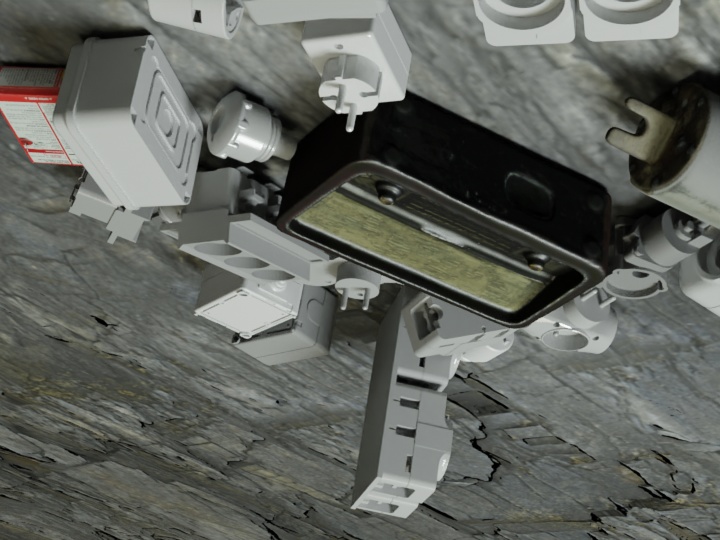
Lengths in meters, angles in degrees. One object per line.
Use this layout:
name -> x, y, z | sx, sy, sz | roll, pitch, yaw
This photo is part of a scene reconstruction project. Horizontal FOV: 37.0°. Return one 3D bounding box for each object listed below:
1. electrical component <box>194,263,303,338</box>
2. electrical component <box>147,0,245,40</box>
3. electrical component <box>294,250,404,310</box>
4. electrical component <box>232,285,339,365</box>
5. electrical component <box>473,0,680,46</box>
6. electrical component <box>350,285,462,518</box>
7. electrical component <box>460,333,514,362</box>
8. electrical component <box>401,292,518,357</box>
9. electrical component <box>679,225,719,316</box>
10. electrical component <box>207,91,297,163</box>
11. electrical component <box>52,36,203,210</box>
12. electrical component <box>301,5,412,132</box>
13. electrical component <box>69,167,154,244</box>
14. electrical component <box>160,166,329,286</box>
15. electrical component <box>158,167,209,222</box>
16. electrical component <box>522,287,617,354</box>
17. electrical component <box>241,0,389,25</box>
electrical component -> -0.093, 0.012, 0.959 | 0.062, 0.061, 0.096 | 28, 147, -30
electrical component -> -0.096, -0.168, 0.637 | 0.047, 0.055, 0.055 | 11, 152, 4
electrical component -> 0.000, 0.000, 0.893 | 0.138, 0.073, 0.052 | 0, 151, 17
electrical component -> -0.073, 0.051, 1.024 | 0.096, 0.061, 0.061 | -14, 144, 37
electrical component -> 0.104, -0.190, 0.527 | 0.105, 0.060, 0.186 | 1, 151, 16
electrical component -> 0.045, 0.120, 0.983 | 0.060, 0.186, 0.105 | 14, 151, -7
electrical component -> 0.113, 0.068, 1.020 | 0.040, 0.040, 0.078 | 20, 150, -19
electrical component -> 0.088, 0.041, 0.935 | 0.089, 0.050, 0.056 | -8, 161, -28
electrical component -> 0.292, -0.006, 0.812 | 0.059, 0.053, 0.095 | 28, 147, -30
electrical component -> -0.075, -0.097, 0.773 | 0.062, 0.048, 0.048 | 19, 151, -31
electrical component -> -0.160, -0.101, 0.754 | 0.057, 0.078, 0.113 | -2, 150, 14
electrical component -> -0.004, -0.123, 0.667 | 0.047, 0.076, 0.065 | -2, 150, 22
electrical component -> -0.202, -0.060, 0.882 | 0.064, 0.042, 0.081 | 21, 149, -18
electrical component -> -0.086, -0.033, 0.837 | 0.079, 0.063, 0.121 | -5, 164, 25
electrical component -> -0.142, -0.054, 0.872 | 0.048, 0.048, 0.062 | 28, 154, -30
electrical component -> 0.189, 0.035, 0.932 | 0.077, 0.044, 0.079 | 19, 150, -17
electrical component -> -0.031, -0.175, 0.595 | 0.096, 0.061, 0.061 | -1, 150, 19
